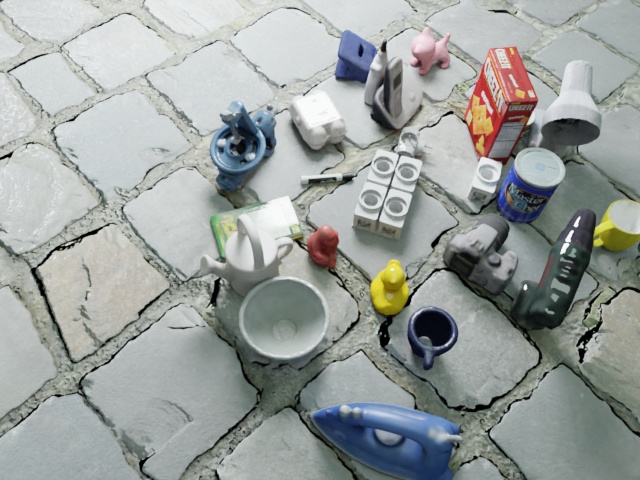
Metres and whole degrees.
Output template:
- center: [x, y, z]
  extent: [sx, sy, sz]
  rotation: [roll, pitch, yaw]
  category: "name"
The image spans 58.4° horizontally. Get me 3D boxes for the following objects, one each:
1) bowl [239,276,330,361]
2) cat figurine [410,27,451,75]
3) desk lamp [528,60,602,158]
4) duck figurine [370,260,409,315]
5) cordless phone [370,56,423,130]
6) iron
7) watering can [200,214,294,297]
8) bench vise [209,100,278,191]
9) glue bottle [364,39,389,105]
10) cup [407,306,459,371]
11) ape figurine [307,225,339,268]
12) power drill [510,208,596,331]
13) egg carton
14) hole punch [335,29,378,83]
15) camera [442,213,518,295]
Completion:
- center: [-0.066, 0.157, 1.075]
  extent: [0.167, 0.075, 0.167]
  rotation: [1, 59, -2]
  category: "bowl"
- center: [0.277, -0.487, 1.451]
  extent: [0.128, 0.118, 0.067]
  rotation: [-24, 63, -16]
  category: "cat figurine"
- center: [0.546, -0.279, 1.284]
  extent: [0.118, 0.213, 0.203]
  rotation: [12, 59, 5]
  category: "desk lamp"
- center: [0.140, 0.088, 1.119]
  extent: [0.077, 0.086, 0.104]
  rotation: [9, 59, 3]
  category: "duck figurine"
- center: [0.188, -0.364, 1.334]
  extent: [0.094, 0.185, 0.148]
  rotation: [29, 62, 14]
  category: "cordless phone"
- center: [0.108, 0.314, 0.951]
  extent: [0.258, 0.141, 0.119]
  rotation: [14, 59, 6]
  category: "iron"
- center: [-0.135, 0.030, 1.078]
  extent: [0.173, 0.194, 0.100]
  rotation: [-40, 68, -23]
  category: "watering can"
- center: [-0.167, -0.237, 1.221]
  extent: [0.121, 0.220, 0.207]
  rotation: [11, 59, 4]
  category: "bench vise"
- center: [0.142, -0.406, 1.364]
  extent: [0.037, 0.173, 0.078]
  rotation: [31, 63, 15]
  category: "glue bottle"
- center: [0.199, 0.193, 1.054]
  extent: [0.091, 0.095, 0.118]
  rotation: [11, 59, 4]
  category: "cup"
- center: [0.011, 0.004, 1.160]
  extent: [0.076, 0.092, 0.078]
  rotation: [38, 65, 18]
  category: "ape figurine"
- center: [0.434, 0.075, 1.070]
  extent: [0.075, 0.208, 0.230]
  rotation: [24, 61, 12]
  category: "power drill"
- center: [-0.007, -0.284, 1.344]
  extent: [0.107, 0.069, 0.150]
  rotation: [-22, 62, -15]
  category: "egg carton"
- center: [0.094, -0.466, 1.445]
  extent: [0.101, 0.091, 0.108]
  rotation: [10, 59, 4]
  category: "hole punch"
- center: [0.345, 0.013, 1.166]
  extent: [0.143, 0.101, 0.137]
  rotation: [35, 64, 17]
  category: "camera"
